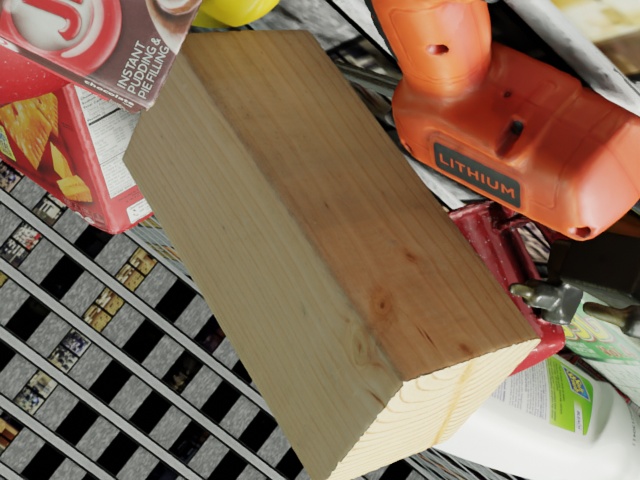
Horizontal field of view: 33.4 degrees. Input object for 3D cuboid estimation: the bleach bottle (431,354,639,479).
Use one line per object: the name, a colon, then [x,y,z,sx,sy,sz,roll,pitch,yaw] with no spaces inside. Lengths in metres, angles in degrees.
bleach bottle: [0.121,0.107,0.670,0.250,0.102,0.068,29,135,-19]

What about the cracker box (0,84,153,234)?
cracker box: [-0.185,-0.126,0.711,0.164,0.072,0.214,31,145,38]

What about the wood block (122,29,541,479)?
wood block: [-0.003,0.000,0.517,0.206,0.090,0.091,56,135,25]

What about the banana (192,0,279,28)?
banana: [-0.063,-0.137,0.541,0.198,0.037,0.069,26,164,50]

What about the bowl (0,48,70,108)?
bowl: [-0.129,-0.131,0.502,0.055,0.162,0.162,18,164,17]

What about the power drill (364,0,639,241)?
power drill: [0.057,-0.077,0.338,0.185,0.057,0.187,35,168,38]

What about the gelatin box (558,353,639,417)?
gelatin box: [0.202,0.117,0.771,0.089,0.030,0.073,37,171,2]

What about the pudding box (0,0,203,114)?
pudding box: [-0.089,-0.121,0.436,0.090,0.113,0.039,25,174,-18]

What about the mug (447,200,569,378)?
mug: [0.086,0.029,0.564,0.093,0.117,0.081,-4,-114,-48]

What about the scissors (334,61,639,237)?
scissors: [0.087,-0.042,0.500,0.096,0.016,0.202,44,169,-32]
